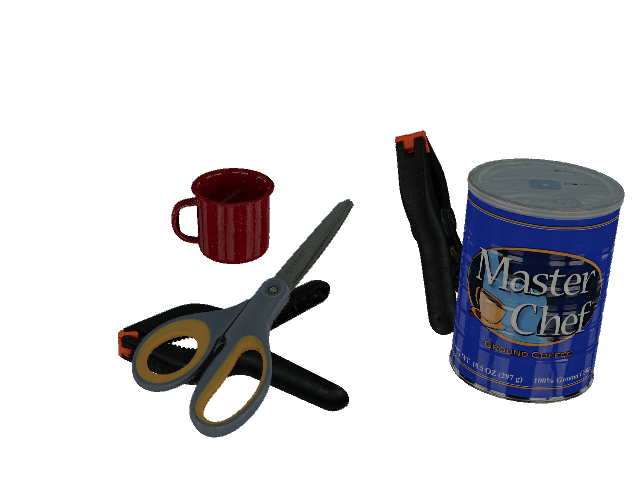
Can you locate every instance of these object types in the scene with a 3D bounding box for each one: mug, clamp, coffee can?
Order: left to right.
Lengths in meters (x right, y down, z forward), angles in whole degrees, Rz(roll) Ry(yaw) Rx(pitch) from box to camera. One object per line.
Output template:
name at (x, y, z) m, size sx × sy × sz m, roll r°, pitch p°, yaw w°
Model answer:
mug at (-0.110, -0.025, 1.209) m, size 0.117 × 0.081 × 0.093 m, roll -7°, pitch 30°, yaw -15°
clamp at (-0.076, 0.099, 0.970) m, size 0.209 × 0.036 × 0.164 m, roll -4°, pitch 37°, yaw -13°
clamp at (0.097, -0.005, 0.919) m, size 0.039 × 0.171 × 0.120 m, roll -17°, pitch 19°, yaw 17°
coffee can at (0.146, 0.025, 0.735) m, size 0.103 × 0.140 × 0.103 m, roll 2°, pitch 22°, yaw -1°

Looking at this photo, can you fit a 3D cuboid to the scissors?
scissors at (-0.051, 0.037, 0.686) m, size 0.096 × 0.201 × 0.016 m, roll 11°, pitch -41°, yaw 13°
